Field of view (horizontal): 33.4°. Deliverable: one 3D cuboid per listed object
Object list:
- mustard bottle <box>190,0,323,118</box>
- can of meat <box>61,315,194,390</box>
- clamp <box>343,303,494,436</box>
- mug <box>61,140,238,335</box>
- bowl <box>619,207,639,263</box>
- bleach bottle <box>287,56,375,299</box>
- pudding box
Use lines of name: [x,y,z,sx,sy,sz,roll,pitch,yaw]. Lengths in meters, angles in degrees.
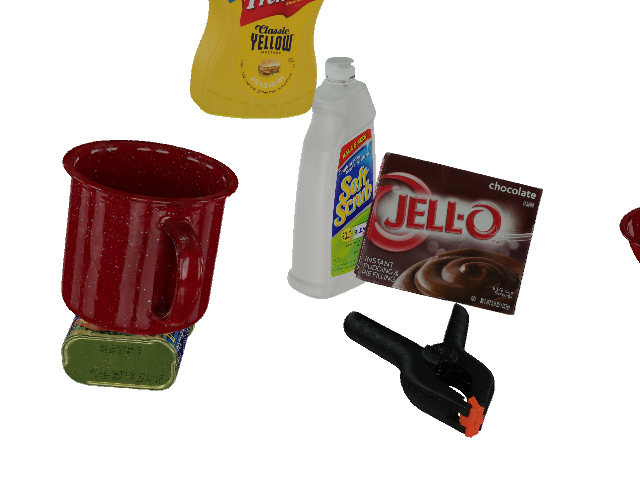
mustard bottle: [-0.040,-0.188,0.794,0.096,0.192,0.058,-2,28,-23]
can of meat: [-0.165,0.082,0.917,0.102,0.057,0.084,4,29,1]
clamp: [0.107,0.104,0.927,0.120,0.039,0.172,-14,36,-22]
mug: [-0.090,0.003,0.570,0.093,0.081,0.117,-3,25,-32]
bowl: [0.391,0.011,1.101,0.162,0.055,0.162,-3,23,1]
bleach bottle: [0.014,-0.069,1.146,0.102,0.251,0.068,-21,32,-39]
pudding box: [0.088,-0.005,0.740,0.113,0.090,0.039,13,0,0]
